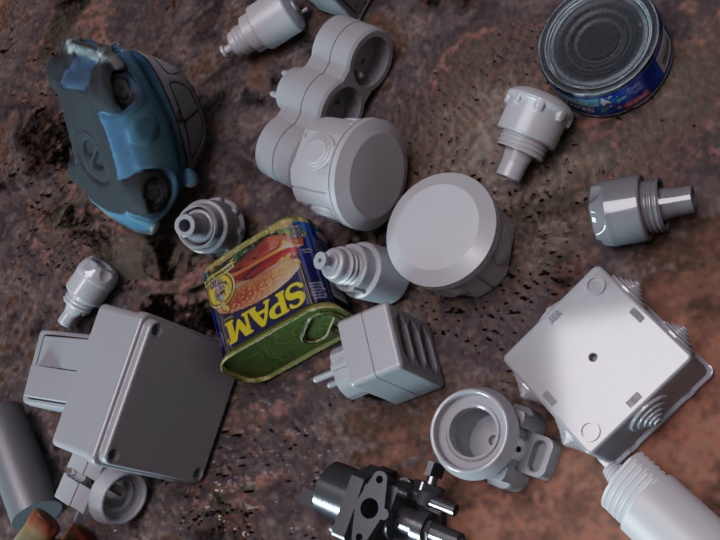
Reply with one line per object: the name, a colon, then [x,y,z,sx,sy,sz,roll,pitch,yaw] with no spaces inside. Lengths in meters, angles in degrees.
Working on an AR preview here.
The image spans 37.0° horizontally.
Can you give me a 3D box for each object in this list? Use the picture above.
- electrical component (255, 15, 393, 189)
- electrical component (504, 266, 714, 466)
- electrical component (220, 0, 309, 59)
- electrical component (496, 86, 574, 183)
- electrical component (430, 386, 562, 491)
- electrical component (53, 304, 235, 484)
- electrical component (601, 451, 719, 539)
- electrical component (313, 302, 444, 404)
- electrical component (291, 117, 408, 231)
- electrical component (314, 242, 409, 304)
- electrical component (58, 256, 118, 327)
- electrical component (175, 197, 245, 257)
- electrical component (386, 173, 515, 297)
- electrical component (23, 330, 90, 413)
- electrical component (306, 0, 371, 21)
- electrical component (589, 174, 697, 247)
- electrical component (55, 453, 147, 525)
electrical component: [-0.039,-0.134,0.830,0.074,0.052,0.138,29,89,34]
electrical component: [0.149,0.058,0.655,0.099,0.048,0.099,-46,57,9]
electrical component: [-0.081,-0.199,0.885,0.078,0.040,0.040,-28,61,20]
electrical component: [0.113,-0.091,0.731,0.048,0.048,0.062,27,94,34]
electrical component: [0.079,0.105,0.674,0.078,0.057,0.058,15,82,33]
electrical component: [-0.152,0.092,0.784,0.056,0.109,0.108,11,79,36]
electrical component: [0.172,0.140,0.615,0.043,0.043,0.081,-50,56,6]
electrical component: [0.005,0.064,0.726,0.077,0.066,0.047,-24,63,22]
electrical component: [-0.007,-0.071,0.773,0.051,0.080,0.080,14,81,39]
electrical component: [0.000,0.000,0.749,0.040,0.078,0.040,-12,72,42]
electrical component: [-0.231,0.021,0.900,0.035,0.035,0.061,40,98,34]
electrical component: [-0.121,-0.034,0.834,0.048,0.062,0.048,0,91,19]
electrical component: [0.063,-0.021,0.731,0.080,0.051,0.080,-10,68,27]
electrical component: [-0.223,0.084,0.856,0.096,0.061,0.061,3,75,31]
electrical component: [-0.030,-0.247,0.837,0.061,0.096,0.061,28,88,34]
electrical component: [0.178,-0.039,0.675,0.062,0.043,0.043,-9,69,26]
electrical component: [-0.196,0.165,0.822,0.055,0.048,0.066,17,82,41]
